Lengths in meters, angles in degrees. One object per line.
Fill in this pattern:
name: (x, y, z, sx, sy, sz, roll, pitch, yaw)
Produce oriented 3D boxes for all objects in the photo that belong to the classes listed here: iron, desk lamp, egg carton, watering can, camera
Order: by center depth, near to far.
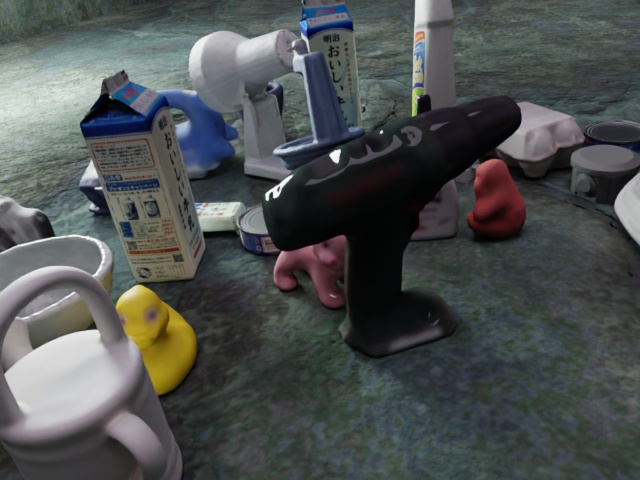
watering can: (-0.172, 0.105, 0.389, 0.172, 0.194, 0.101, 2, 32, 16)
camera: (-0.410, 0.016, 0.683, 0.143, 0.101, 0.136, -8, 31, 0)
egg carton: (0.294, -0.148, 0.825, 0.107, 0.069, 0.150, -20, 33, -19)
desk lamp: (-0.087, -0.213, 0.879, 0.202, 0.214, 0.118, 15, 38, 33)
iron: (-0.269, -0.176, 0.930, 0.258, 0.142, 0.118, -8, 31, 0)

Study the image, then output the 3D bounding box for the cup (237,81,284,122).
cup: (-0.102, -0.231, 1.028, 0.091, 0.095, 0.118, 1, 32, 15)

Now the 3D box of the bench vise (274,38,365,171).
bench vise: (0.022, -0.132, 0.714, 0.122, 0.220, 0.206, -31, 38, -33)

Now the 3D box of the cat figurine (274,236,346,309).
cat figurine: (0.005, 0.002, 0.594, 0.127, 0.118, 0.067, 15, 38, 33)

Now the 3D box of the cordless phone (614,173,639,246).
cordless phone: (0.373, -0.078, 0.578, 0.094, 0.185, 0.147, -5, 31, 5)

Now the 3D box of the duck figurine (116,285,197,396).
duck figurine: (-0.160, 0.081, 0.532, 0.077, 0.086, 0.104, -10, 31, -4)

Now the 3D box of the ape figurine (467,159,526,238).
ape figurine: (0.200, -0.051, 0.664, 0.075, 0.092, 0.078, 18, 40, 37)

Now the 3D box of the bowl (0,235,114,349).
bowl: (-0.291, 0.067, 0.596, 0.167, 0.075, 0.167, -6, 31, 4)

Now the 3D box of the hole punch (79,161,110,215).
hole punch: (-0.293, -0.096, 0.851, 0.108, 0.091, 0.101, 2, 32, 16)

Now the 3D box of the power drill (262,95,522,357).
power drill: (0.070, -0.007, 0.506, 0.230, 0.209, 0.075, -15, 32, -12)

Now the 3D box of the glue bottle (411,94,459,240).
glue bottle: (0.119, -0.081, 0.653, 0.078, 0.173, 0.037, -6, 31, 3)
